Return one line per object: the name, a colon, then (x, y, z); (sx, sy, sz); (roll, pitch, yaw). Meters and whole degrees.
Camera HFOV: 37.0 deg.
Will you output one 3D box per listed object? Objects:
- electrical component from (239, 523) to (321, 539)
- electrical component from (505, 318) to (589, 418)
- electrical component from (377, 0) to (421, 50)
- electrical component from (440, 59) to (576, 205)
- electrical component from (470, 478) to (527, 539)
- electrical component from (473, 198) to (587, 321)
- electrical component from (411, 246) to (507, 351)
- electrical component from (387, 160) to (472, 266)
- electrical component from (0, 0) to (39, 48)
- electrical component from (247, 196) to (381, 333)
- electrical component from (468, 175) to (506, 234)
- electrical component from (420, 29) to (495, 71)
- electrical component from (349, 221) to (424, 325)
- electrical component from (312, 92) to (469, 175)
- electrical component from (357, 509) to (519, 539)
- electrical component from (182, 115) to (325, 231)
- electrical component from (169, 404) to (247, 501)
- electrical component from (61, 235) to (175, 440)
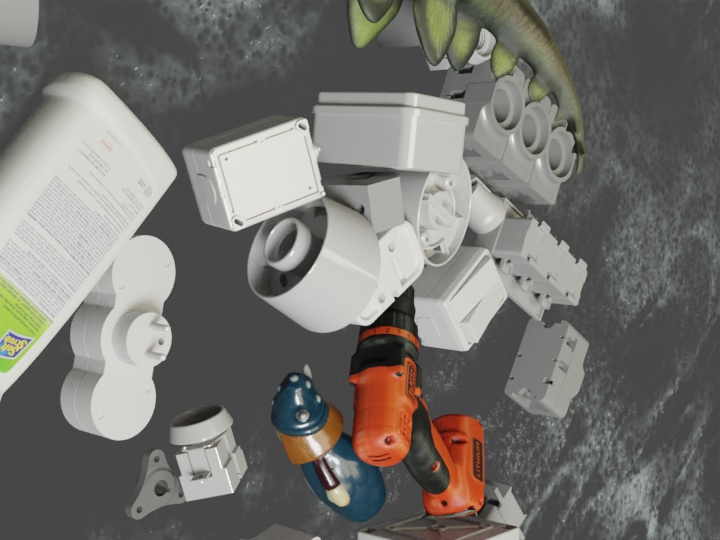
electrical component: (-0.077, 0.242, 0.835); (0.089, 0.056, 0.050); (-26, 112, -43)
electrical component: (0.198, 0.103, 1.123); (0.056, 0.050, 0.089); (39, 65, -42)
electrical component: (0.044, -0.240, 0.921); (0.050, 0.056, 0.089); (-31, 115, -41)
electrical component: (0.143, -0.133, 1.033); (0.150, 0.062, 0.089); (31, 71, -44)
electrical component: (0.126, 0.247, 1.066); (0.063, 0.042, 0.081); (-49, 126, -28)
electrical component: (0.173, -0.008, 1.076); (0.121, 0.063, 0.078); (37, 67, -43)
electrical component: (0.094, 0.021, 0.995); (0.096, 0.061, 0.061); (-49, 126, -33)
electrical component: (0.061, -0.053, 0.950); (0.099, 0.064, 0.099); (-6, 98, -47)
electrical component: (-0.215, -0.178, 0.620); (0.064, 0.099, 0.099); (-11, 102, -40)
electrical component: (-0.037, -0.008, 0.824); (0.064, 0.099, 0.099); (30, 72, -38)
electrical component: (0.111, -0.063, 1.022); (0.046, 0.040, 0.040); (43, 63, -34)
electrical component: (0.090, -0.209, 0.974); (0.066, 0.055, 0.048); (-49, 126, -33)
electrical component: (0.000, 0.000, 0.893); (0.095, 0.059, 0.053); (-43, 123, -36)
electrical component: (0.022, -0.111, 0.868); (0.078, 0.113, 0.057); (1, 96, -47)
electrical component: (0.070, 0.256, 0.957); (0.109, 0.109, 0.056); (-3, 93, -47)
electrical component: (-0.074, -0.075, 0.792); (0.096, 0.061, 0.061); (-24, 111, -28)
electrical component: (-0.112, 0.132, 0.789); (0.066, 0.048, 0.055); (-61, 138, -74)
electrical component: (-0.152, 0.045, 0.721); (0.052, 0.074, 0.138); (12, 84, -47)
